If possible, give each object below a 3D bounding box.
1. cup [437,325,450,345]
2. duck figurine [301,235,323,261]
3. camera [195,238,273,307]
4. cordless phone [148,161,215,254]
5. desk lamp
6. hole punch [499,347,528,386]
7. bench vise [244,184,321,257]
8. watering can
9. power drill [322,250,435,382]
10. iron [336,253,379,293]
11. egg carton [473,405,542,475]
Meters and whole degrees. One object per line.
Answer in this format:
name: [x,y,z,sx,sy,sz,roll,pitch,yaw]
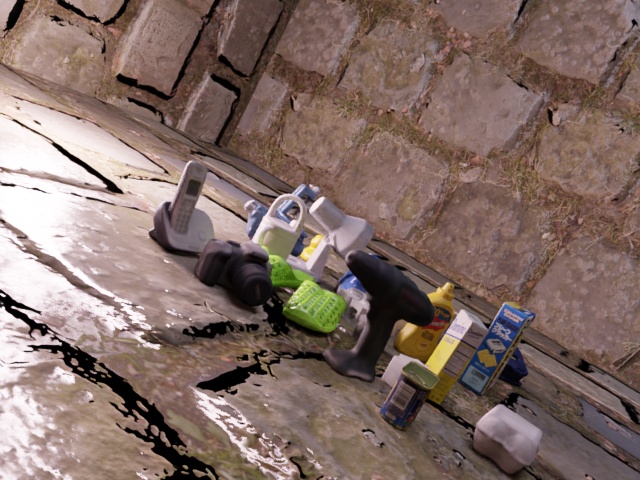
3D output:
cup: [0.303,0.256,1.380,0.117,0.095,0.092,29,9,7]
duck figurine: [-0.010,0.028,1.760,0.078,0.086,0.104,25,9,-21]
camera: [-0.147,0.059,1.094,0.144,0.101,0.136,23,10,-29]
cordless phone: [-0.258,-0.066,1.190,0.094,0.185,0.148,33,10,28]
desk lamp: [0.014,0.006,1.539,0.204,0.213,0.117,26,9,-14]
hole punch: [0.527,0.341,1.602,0.109,0.091,0.101,25,9,-22]
bench vise: [-0.100,-0.074,1.624,0.208,0.219,0.121,21,11,-38]
watering can: [-0.099,-0.023,1.411,0.101,0.194,0.173,28,8,-3]
power drill: [0.094,0.140,1.019,0.230,0.208,0.075,22,10,-35]
iron: [0.123,0.097,1.590,0.119,0.141,0.258,27,9,-8]
egg carton: [0.329,0.348,1.005,0.107,0.069,0.151,32,9,25]
